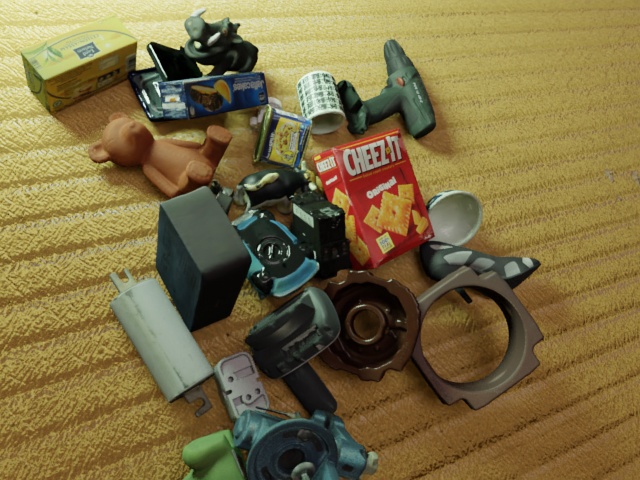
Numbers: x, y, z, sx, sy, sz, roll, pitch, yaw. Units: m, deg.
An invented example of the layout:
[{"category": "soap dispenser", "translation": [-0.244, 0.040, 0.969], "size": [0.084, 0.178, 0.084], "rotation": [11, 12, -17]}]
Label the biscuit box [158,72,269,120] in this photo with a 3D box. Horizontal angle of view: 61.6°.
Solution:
[{"category": "biscuit box", "translation": [-0.174, -0.247, 0.913], "size": [0.202, 0.063, 0.059], "rotation": [-30, 120, -49]}]

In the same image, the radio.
[{"category": "radio", "translation": [-0.173, 0.034, 0.763], "size": [0.073, 0.229, 0.131], "rotation": [-24, 73, -28]}]

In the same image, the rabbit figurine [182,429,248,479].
[{"category": "rabbit figurine", "translation": [-0.172, 0.353, 0.709], "size": [0.170, 0.121, 0.159], "rotation": [-25, 85, -9]}]

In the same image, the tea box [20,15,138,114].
[{"category": "tea box", "translation": [-0.396, -0.293, 0.895], "size": [0.169, 0.098, 0.068], "rotation": [-37, 84, -31]}]

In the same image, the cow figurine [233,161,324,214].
[{"category": "cow figurine", "translation": [-0.062, -0.095, 0.934], "size": [0.167, 0.098, 0.068], "rotation": [-19, 69, -26]}]

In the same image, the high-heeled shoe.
[{"category": "high-heeled shoe", "translation": [0.306, 0.039, 1.033], "size": [0.249, 0.086, 0.145], "rotation": [-16, 59, -33]}]

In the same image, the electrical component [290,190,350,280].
[{"category": "electrical component", "translation": [-0.002, -0.003, 0.896], "size": [0.058, 0.134, 0.115], "rotation": [-15, 31, -23]}]

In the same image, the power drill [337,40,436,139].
[{"category": "power drill", "translation": [0.128, -0.305, 1.113], "size": [0.207, 0.086, 0.232], "rotation": [-20, 79, -34]}]

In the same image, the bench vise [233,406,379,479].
[{"category": "bench vise", "translation": [-0.003, 0.305, 0.699], "size": [0.223, 0.241, 0.129], "rotation": [36, 91, -19]}]

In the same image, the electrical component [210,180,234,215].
[{"category": "electrical component", "translation": [-0.174, -0.049, 0.882], "size": [0.045, 0.078, 0.102], "rotation": [25, 61, -7]}]

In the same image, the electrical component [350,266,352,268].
[{"category": "electrical component", "translation": [0.055, 0.020, 0.970], "size": [0.094, 0.021, 0.063], "rotation": [11, 65, -17]}]

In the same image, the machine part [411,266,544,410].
[{"category": "machine part", "translation": [0.248, 0.162, 0.905], "size": [0.201, 0.087, 0.201], "rotation": [-35, 86, -2]}]

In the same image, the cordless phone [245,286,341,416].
[{"category": "cordless phone", "translation": [-0.012, 0.179, 0.818], "size": [0.146, 0.089, 0.184], "rotation": [-36, 92, 12]}]

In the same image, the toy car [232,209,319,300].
[{"category": "toy car", "translation": [-0.085, 0.034, 0.865], "size": [0.109, 0.102, 0.162], "rotation": [-36, 69, -28]}]

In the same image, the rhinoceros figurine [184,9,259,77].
[{"category": "rhinoceros figurine", "translation": [-0.175, -0.338, 0.956], "size": [0.073, 0.112, 0.190], "rotation": [63, 22, 11]}]

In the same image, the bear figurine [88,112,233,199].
[{"category": "bear figurine", "translation": [-0.261, -0.149, 0.868], "size": [0.196, 0.132, 0.120], "rotation": [30, 56, -13]}]

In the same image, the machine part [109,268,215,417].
[{"category": "machine part", "translation": [-0.228, 0.144, 0.780], "size": [0.079, 0.079, 0.243], "rotation": [-31, 81, -29]}]

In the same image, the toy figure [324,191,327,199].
[{"category": "toy figure", "translation": [0.079, -0.111, 1.015], "size": [0.154, 0.064, 0.058], "rotation": [-24, 41, -32]}]

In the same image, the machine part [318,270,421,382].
[{"category": "machine part", "translation": [0.076, 0.135, 0.858], "size": [0.180, 0.056, 0.179], "rotation": [-2, 83, 16]}]

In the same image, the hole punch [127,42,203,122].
[{"category": "hole punch", "translation": [-0.264, -0.272, 0.952], "size": [0.116, 0.092, 0.142], "rotation": [-10, 65, -57]}]
